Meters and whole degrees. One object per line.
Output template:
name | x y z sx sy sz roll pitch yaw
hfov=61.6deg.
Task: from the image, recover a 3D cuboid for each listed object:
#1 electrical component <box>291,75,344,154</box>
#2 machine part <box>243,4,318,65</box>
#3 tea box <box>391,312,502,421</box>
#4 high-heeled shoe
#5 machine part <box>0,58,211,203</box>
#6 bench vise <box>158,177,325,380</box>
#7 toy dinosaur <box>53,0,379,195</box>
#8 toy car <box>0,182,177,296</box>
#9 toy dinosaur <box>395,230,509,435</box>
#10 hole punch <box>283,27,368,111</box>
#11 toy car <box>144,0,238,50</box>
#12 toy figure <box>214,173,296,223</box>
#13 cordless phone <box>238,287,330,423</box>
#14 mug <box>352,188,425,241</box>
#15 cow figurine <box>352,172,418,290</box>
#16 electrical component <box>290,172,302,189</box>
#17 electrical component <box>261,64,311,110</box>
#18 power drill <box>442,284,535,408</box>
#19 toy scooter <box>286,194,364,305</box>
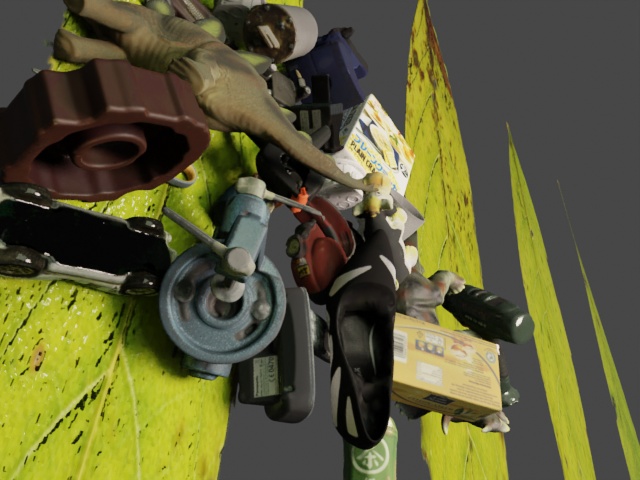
electrical component | -0.003 -0.197 0.842 0.048 0.075 0.119 -32 126 -57
machine part | -0.053 -0.299 0.775 0.079 0.079 0.243 56 21 -13
tea box | 0.151 0.170 0.716 0.169 0.068 0.098 21 53 -15
high-heeled shoe | 0.059 0.108 0.628 0.086 0.145 0.248 10 89 -11
machine part | -0.191 -0.091 0.478 0.179 0.179 0.056 -2 69 -54
bench vise | -0.079 0.022 0.517 0.129 0.240 0.223 26 72 -5
toy dinosaur | -0.127 -0.183 0.625 0.471 0.105 0.198 41 34 -4
toy car | -0.215 0.005 0.483 0.201 0.056 0.073 20 60 -50
toy dinosaur | 0.158 0.123 0.869 0.192 0.131 0.405 1 62 -54
hole punch | 0.012 -0.275 0.905 0.115 0.142 0.092 40 48 -45
toy car | -0.158 -0.287 0.749 0.202 0.053 0.089 51 40 -23
toy figure | -0.075 -0.059 0.705 0.064 0.058 0.154 43 37 4
cordless phone | -0.019 0.149 0.650 0.184 0.089 0.146 46 34 -57
mug | 0.097 -0.028 0.878 0.109 0.107 0.081 39 17 -1
cow figurine | 0.089 -0.011 0.792 0.167 0.068 0.098 70 26 -20
electrical component | -0.038 -0.111 0.824 0.063 0.021 0.094 38 41 -35
electrical component | -0.062 -0.245 0.855 0.102 0.045 0.078 29 47 -41
power drill | 0.284 0.182 0.966 0.086 0.232 0.207 -7 97 -28
toy scooter | -0.002 -0.002 0.758 0.135 0.075 0.184 56 31 -15
